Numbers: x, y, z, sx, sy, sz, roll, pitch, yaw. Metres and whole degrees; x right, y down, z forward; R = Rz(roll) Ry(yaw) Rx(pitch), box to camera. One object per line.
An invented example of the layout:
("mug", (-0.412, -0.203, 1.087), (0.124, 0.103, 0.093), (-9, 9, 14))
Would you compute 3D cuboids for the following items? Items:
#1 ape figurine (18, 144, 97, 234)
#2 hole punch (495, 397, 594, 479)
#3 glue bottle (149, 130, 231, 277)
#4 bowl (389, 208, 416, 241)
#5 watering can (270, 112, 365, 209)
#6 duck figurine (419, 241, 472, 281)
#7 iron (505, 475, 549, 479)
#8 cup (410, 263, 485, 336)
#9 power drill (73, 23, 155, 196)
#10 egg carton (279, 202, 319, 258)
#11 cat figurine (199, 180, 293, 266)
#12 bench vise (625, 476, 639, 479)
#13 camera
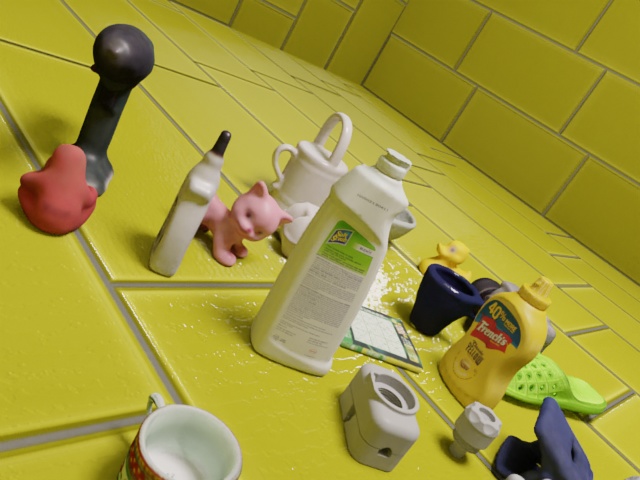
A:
("ape figurine", (-0.270, -0.058, 0.601), (0.078, 0.092, 0.076), (22, 23, -24))
("hole punch", (0.270, 0.248, 0.655), (0.101, 0.091, 0.109), (38, 22, 18))
("glue bottle", (-0.140, -0.046, 0.638), (0.037, 0.173, 0.078), (24, 22, -19))
("bowl", (0.099, -0.048, 1.112), (0.168, 0.074, 0.167), (27, 21, -11))
("watering can", (0.004, -0.130, 0.998), (0.173, 0.194, 0.100), (7, 31, -47))
("duck figurine", (0.254, 0.044, 1.103), (0.105, 0.086, 0.077), (26, 21, -13))
("iron", (0.197, 0.260, 0.455), (0.258, 0.141, 0.119), (32, 21, 2))
("cup", (0.190, 0.105, 0.864), (0.117, 0.095, 0.092), (35, 21, 10))
("power drill", (-0.258, -0.165, 0.694), (0.076, 0.208, 0.229), (23, 22, -20))
("egg carton", (0.008, 0.003, 0.878), (0.151, 0.069, 0.107), (23, 22, -20))
("cat figurine", (-0.106, -0.035, 0.738), (0.127, 0.117, 0.067), (34, 21, 7))
("bench vise", (0.403, 0.300, 0.540), (0.207, 0.219, 0.122), (33, 21, 5))
("camera", (0.323, 0.122, 1.000), (0.143, 0.100, 0.136), (25, 21, -16))
